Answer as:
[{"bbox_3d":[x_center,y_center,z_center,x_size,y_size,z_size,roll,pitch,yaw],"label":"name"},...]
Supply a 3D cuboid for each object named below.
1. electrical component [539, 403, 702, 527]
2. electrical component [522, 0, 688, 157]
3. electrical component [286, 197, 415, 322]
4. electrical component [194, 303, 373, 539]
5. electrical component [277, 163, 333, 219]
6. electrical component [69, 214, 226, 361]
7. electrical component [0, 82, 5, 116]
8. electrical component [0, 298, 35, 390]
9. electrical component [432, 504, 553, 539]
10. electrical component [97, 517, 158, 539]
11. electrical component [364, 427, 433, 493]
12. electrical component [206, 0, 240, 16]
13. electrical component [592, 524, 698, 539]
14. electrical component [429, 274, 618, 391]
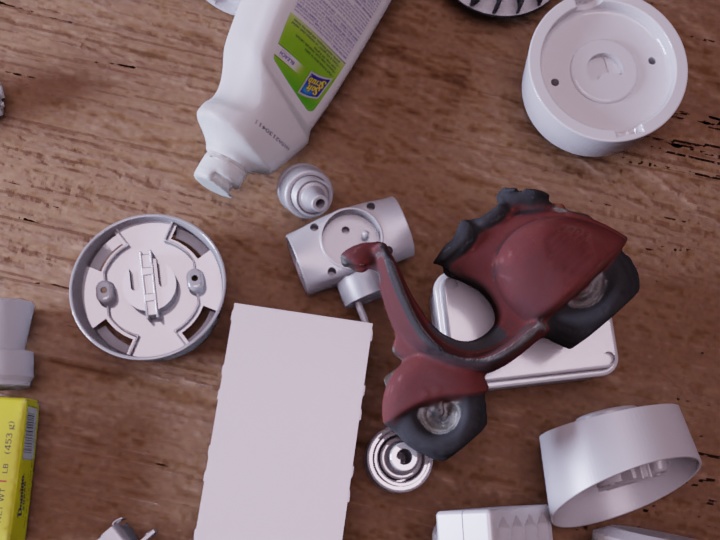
[{"bbox_3d":[0.162,0.121,0.677,0.099,0.099,0.064,-10,72,-5],"label":"electrical component"},{"bbox_3d":[0.164,-0.131,0.747,0.108,0.060,0.108,1,78,-3],"label":"electrical component"},{"bbox_3d":[0.000,0.000,0.719,0.077,0.044,0.079,-20,80,-7],"label":"electrical component"},{"bbox_3d":[-0.047,0.105,0.686,0.089,0.061,0.150,9,78,-1],"label":"electrical component"},{"bbox_3d":[-0.034,-0.051,0.717,0.035,0.061,0.035,-5,107,-16],"label":"electrical component"},{"bbox_3d":[-0.135,0.013,0.699,0.099,0.064,0.099,1,78,-3],"label":"electrical component"},{"bbox_3d":[-0.277,-0.116,0.732,0.065,0.044,0.044,-14,79,-11],"label":"electrical component"},{"bbox_3d":[-0.234,0.049,0.697,0.045,0.045,0.055,-2,79,-3],"label":"electrical component"},{"bbox_3d":[0.070,0.174,0.676,0.076,0.083,0.047,-11,76,34],"label":"electrical component"},{"bbox_3d":[-0.148,0.194,0.673,0.081,0.042,0.063,-40,79,-10],"label":"electrical component"},{"bbox_3d":[0.026,0.120,0.686,0.043,0.062,0.043,1,78,-3],"label":"electrical component"},{"bbox_3d":[-0.088,-0.214,0.755,0.055,0.055,0.047,30,74,4],"label":"electrical component"},{"bbox_3d":[0.183,0.190,0.671,0.080,0.080,0.051,10,83,-1],"label":"electrical component"},{"bbox_3d":[0.106,0.038,0.710,0.113,0.057,0.078,-6,78,-4],"label":"electrical component"}]
